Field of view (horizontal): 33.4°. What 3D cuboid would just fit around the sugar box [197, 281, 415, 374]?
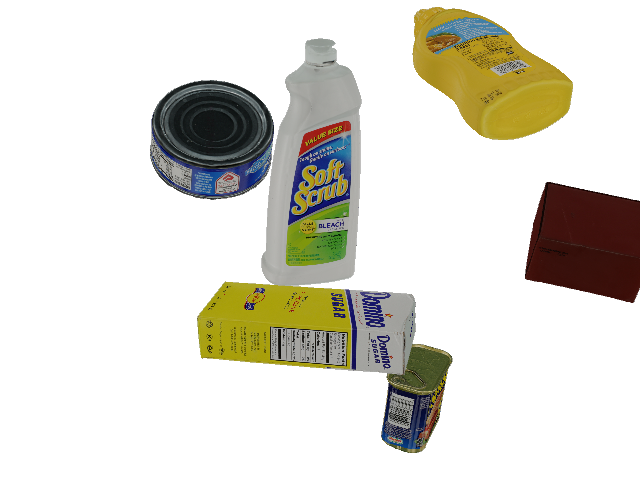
[{"bbox_3d":[-0.009,0.073,0.919,0.176,0.048,0.093,1,18,10],"label":"sugar box"}]

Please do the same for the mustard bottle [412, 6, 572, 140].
[{"bbox_3d":[0.140,-0.166,0.987,0.096,0.058,0.192,-19,43,-17],"label":"mustard bottle"}]

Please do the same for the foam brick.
[{"bbox_3d":[0.187,0.001,0.740,0.078,0.051,0.053,13,-36,7],"label":"foam brick"}]

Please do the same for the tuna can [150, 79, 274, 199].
[{"bbox_3d":[-0.075,-0.072,0.743,0.086,0.086,0.034,0,-38,-9],"label":"tuna can"}]

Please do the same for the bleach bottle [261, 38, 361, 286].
[{"bbox_3d":[-0.010,-0.079,1.089,0.102,0.251,0.068,-5,27,-12],"label":"bleach bottle"}]

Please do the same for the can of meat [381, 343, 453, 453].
[{"bbox_3d":[0.107,0.178,1.206,0.057,0.084,0.102,14,25,16],"label":"can of meat"}]
